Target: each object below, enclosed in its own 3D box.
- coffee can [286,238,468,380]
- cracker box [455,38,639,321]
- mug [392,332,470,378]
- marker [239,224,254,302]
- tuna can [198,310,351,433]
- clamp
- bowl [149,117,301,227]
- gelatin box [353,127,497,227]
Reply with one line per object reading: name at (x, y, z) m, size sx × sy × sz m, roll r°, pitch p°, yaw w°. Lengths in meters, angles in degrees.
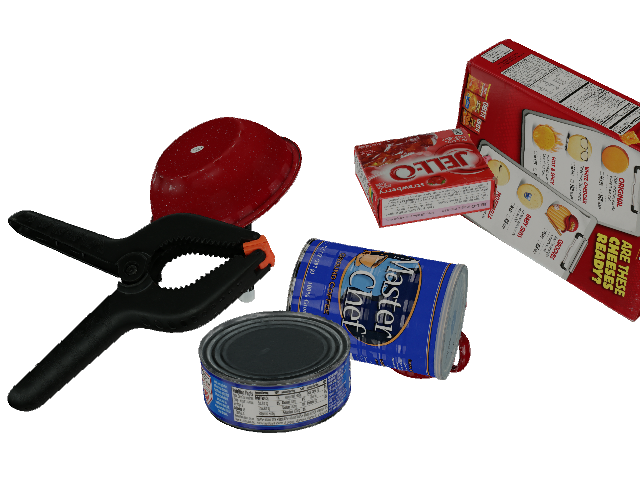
coffee can at (0.052, 0.060, 0.947) m, size 0.140 × 0.103 × 0.102 m, roll 10°, pitch 3°, yaw 16°
cracker box at (0.217, -0.056, 0.924) m, size 0.214 × 0.164 × 0.072 m, roll 34°, pitch 50°, yaw 28°
mug at (0.119, 0.103, 1.171) m, size 0.093 × 0.081 × 0.117 m, roll -24°, pitch 40°, yaw -35°
marker at (-0.086, 0.017, 1.212) m, size 0.020 × 0.121 × 0.020 m, roll 0°, pitch 33°, yaw 0°
tuna can at (-0.025, 0.073, 0.604) m, size 0.086 × 0.034 × 0.086 m, roll -2°, pitch 22°, yaw 1°
clamp at (-0.141, 0.022, 0.792) m, size 0.210 × 0.164 × 0.036 m, roll -19°, pitch -30°, yaw 2°
bowl at (-0.101, -0.067, 1.000) m, size 0.162 × 0.055 × 0.162 m, roll -21°, pitch 33°, yaw 15°
gelatin box at (0.075, -0.047, 0.778) m, size 0.089 × 0.030 × 0.073 m, roll -10°, pitch 37°, yaw -7°
